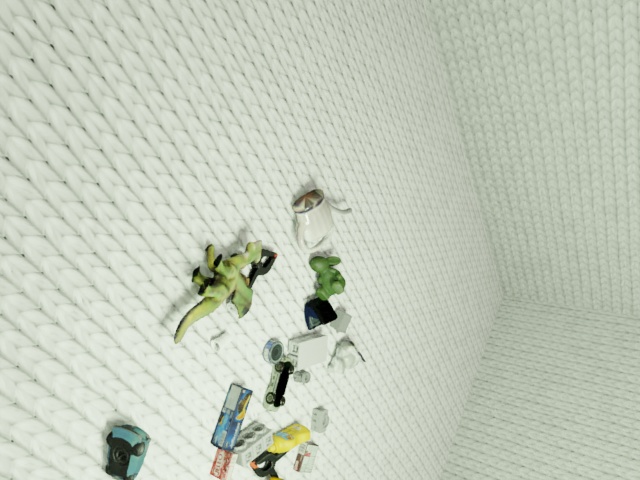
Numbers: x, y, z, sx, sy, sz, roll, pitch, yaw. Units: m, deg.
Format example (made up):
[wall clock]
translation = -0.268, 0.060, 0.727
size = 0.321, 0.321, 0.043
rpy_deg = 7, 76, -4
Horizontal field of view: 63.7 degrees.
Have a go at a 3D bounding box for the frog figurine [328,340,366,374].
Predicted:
[frog figurine]
translation = 0.100, 0.519, 2.244
size = 0.160, 0.125, 0.134
rpy_deg = -32, 137, -6

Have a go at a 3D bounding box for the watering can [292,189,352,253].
[watering can]
translation = 0.006, -0.102, 2.020
size = 0.354, 0.104, 0.220
rpy_deg = -46, 128, -40

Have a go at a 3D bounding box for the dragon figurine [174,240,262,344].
[dragon figurine]
translation = -0.290, 0.165, 1.611
size = 0.239, 0.122, 0.417
rpy_deg = 42, 60, -40
